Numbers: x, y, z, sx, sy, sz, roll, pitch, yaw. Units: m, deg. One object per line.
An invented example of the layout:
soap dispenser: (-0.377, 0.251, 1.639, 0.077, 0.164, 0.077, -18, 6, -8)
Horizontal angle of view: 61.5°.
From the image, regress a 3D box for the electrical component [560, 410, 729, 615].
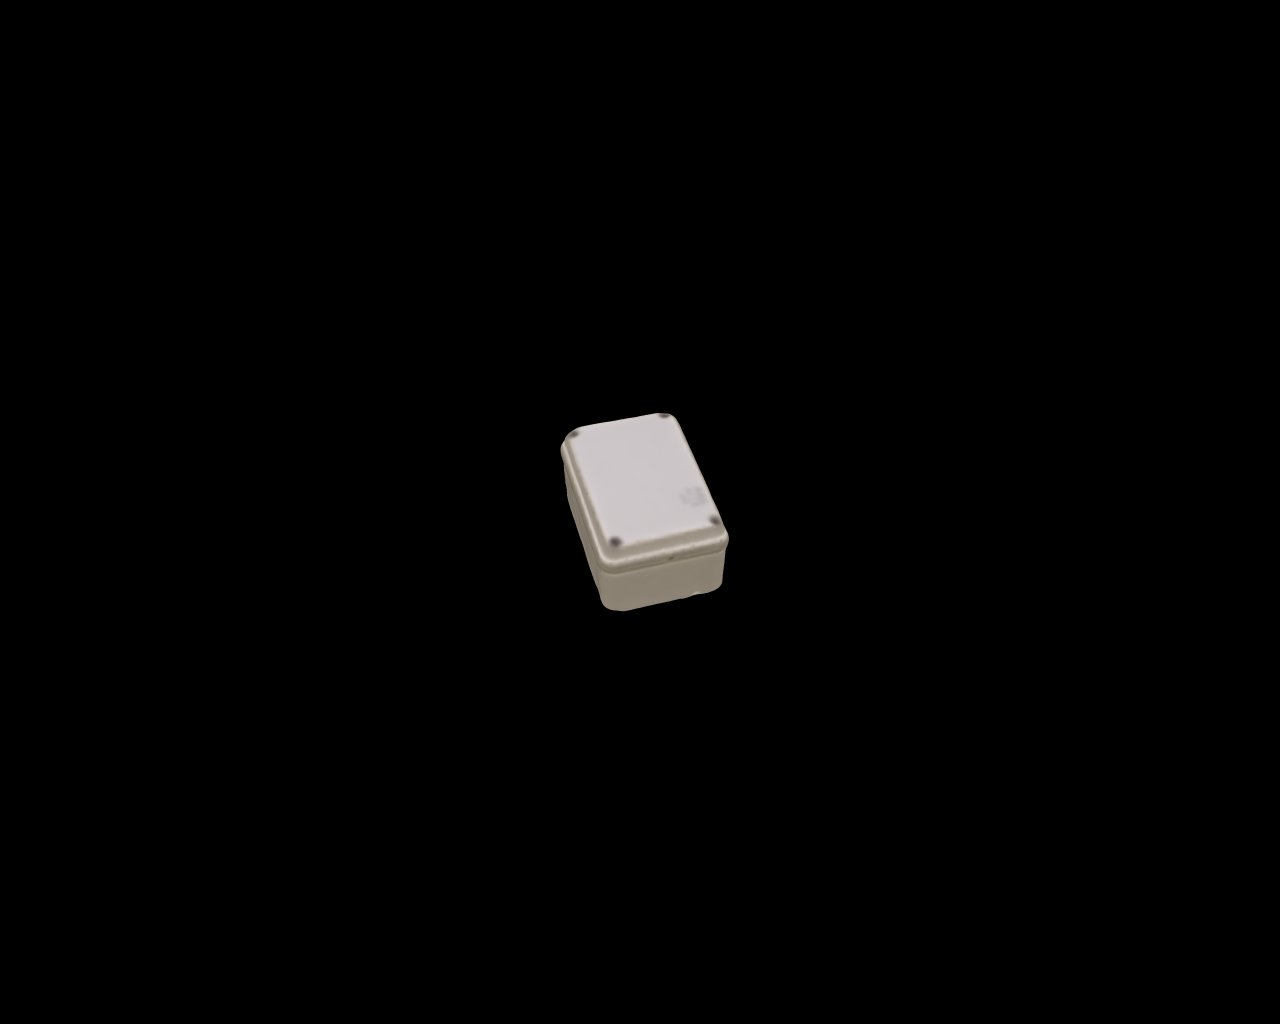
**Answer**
electrical component: (0.001, -0.003, 0.650, 0.078, 0.057, 0.113, -11, 47, -11)
